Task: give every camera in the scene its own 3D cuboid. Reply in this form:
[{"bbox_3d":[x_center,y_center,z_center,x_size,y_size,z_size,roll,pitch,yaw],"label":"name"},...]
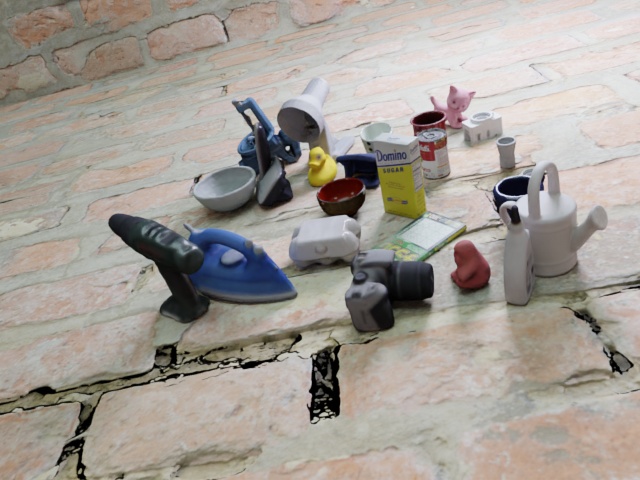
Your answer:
[{"bbox_3d":[0.122,0.074,0.988,0.136,0.101,0.143,-3,35,20],"label":"camera"}]

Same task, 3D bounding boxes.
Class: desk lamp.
[{"bbox_3d":[-0.011,-0.309,1.527,0.117,0.214,0.203,4,37,29],"label":"desk lamp"}]

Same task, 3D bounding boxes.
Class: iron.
[{"bbox_3d":[-0.165,0.036,1.134,0.257,0.142,0.119,8,39,33],"label":"iron"}]

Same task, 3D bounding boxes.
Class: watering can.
[{"bbox_3d":[0.387,-0.043,0.962,0.172,0.194,0.101,0,36,24],"label":"watering can"}]

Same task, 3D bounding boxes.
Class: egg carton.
[{"bbox_3d":[0.011,0.004,1.174,0.150,0.069,0.107,-8,33,13],"label":"egg carton"}]

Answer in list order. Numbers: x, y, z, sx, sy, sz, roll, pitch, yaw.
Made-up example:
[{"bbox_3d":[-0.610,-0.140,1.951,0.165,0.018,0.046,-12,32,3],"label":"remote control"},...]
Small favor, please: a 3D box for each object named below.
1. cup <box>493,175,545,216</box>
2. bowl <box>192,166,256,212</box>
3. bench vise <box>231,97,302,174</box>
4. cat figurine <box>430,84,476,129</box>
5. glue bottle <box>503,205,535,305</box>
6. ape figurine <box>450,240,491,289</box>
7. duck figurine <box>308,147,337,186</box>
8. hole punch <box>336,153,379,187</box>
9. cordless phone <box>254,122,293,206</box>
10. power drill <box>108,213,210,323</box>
[{"bbox_3d":[0.389,-0.069,1.095,0.118,0.095,0.091,-32,35,-23],"label":"cup"},{"bbox_3d":[-0.235,-0.120,1.467,0.167,0.075,0.167,-11,32,8],"label":"bowl"},{"bbox_3d":[-0.152,-0.307,1.580,0.208,0.220,0.121,-33,36,-25],"label":"bench vise"},{"bbox_3d":[0.355,-0.367,1.544,0.127,0.118,0.067,11,41,36],"label":"cat figurine"},{"bbox_3d":[0.318,0.018,0.920,0.037,0.173,0.078,7,39,32],"label":"glue bottle"},{"bbox_3d":[0.255,0.038,0.993,0.076,0.092,0.078,5,38,30],"label":"ape figurine"},{"bbox_3d":[0.000,-0.199,1.473,0.077,0.086,0.105,2,36,26],"label":"duck figurine"},{"bbox_3d":[0.103,-0.188,1.407,0.108,0.091,0.101,3,37,28],"label":"hole punch"},{"bbox_3d":[-0.136,-0.190,1.426,0.094,0.185,0.147,-19,32,-4],"label":"cordless phone"},{"bbox_3d":[-0.301,0.052,1.106,0.228,0.209,0.076,11,41,36],"label":"power drill"}]
